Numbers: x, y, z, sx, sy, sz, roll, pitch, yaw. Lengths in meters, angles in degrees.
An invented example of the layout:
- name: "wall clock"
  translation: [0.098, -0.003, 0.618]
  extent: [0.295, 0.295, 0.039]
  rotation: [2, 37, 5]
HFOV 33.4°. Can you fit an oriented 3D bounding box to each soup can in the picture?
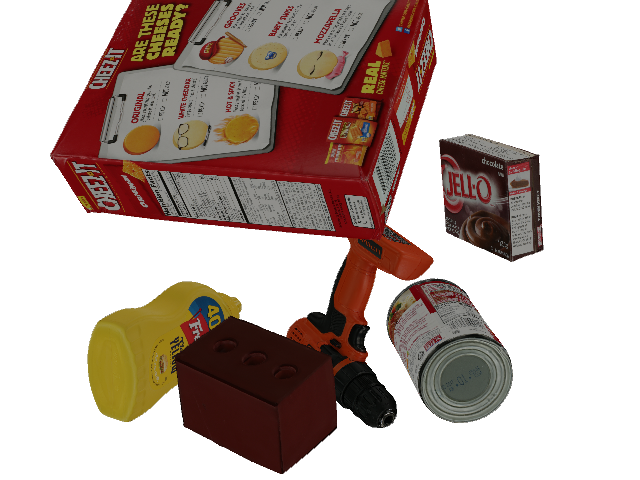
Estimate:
- name: "soup can"
  translation: [0.091, 0.077, 0.764]
  extent: [0.068, 0.068, 0.102]
  rotation: [0, 20, -9]

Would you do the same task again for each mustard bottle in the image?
- name: "mustard bottle"
  translation: [-0.135, 0.091, 1.007]
  extent: [0.058, 0.096, 0.191]
  rotation: [10, 21, 29]

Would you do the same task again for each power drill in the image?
- name: "power drill"
  translation: [0.048, 0.084, 1.144]
  extent: [0.057, 0.188, 0.185]
  rotation: [12, 18, -41]

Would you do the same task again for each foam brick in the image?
- name: "foam brick"
  translation: [-0.037, 0.087, 0.611]
  extent: [0.078, 0.051, 0.052]
  rotation: [18, 35, 32]

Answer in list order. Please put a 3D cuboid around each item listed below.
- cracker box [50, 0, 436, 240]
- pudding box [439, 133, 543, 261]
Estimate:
- name: "cracker box"
  translation: [-0.044, -0.088, 0.709]
  extent: [0.214, 0.164, 0.072]
  rotation: [5, -36, 19]
- name: "pudding box"
  translation: [0.149, -0.040, 0.939]
  extent: [0.039, 0.090, 0.114]
  rotation: [-15, 20, -23]
